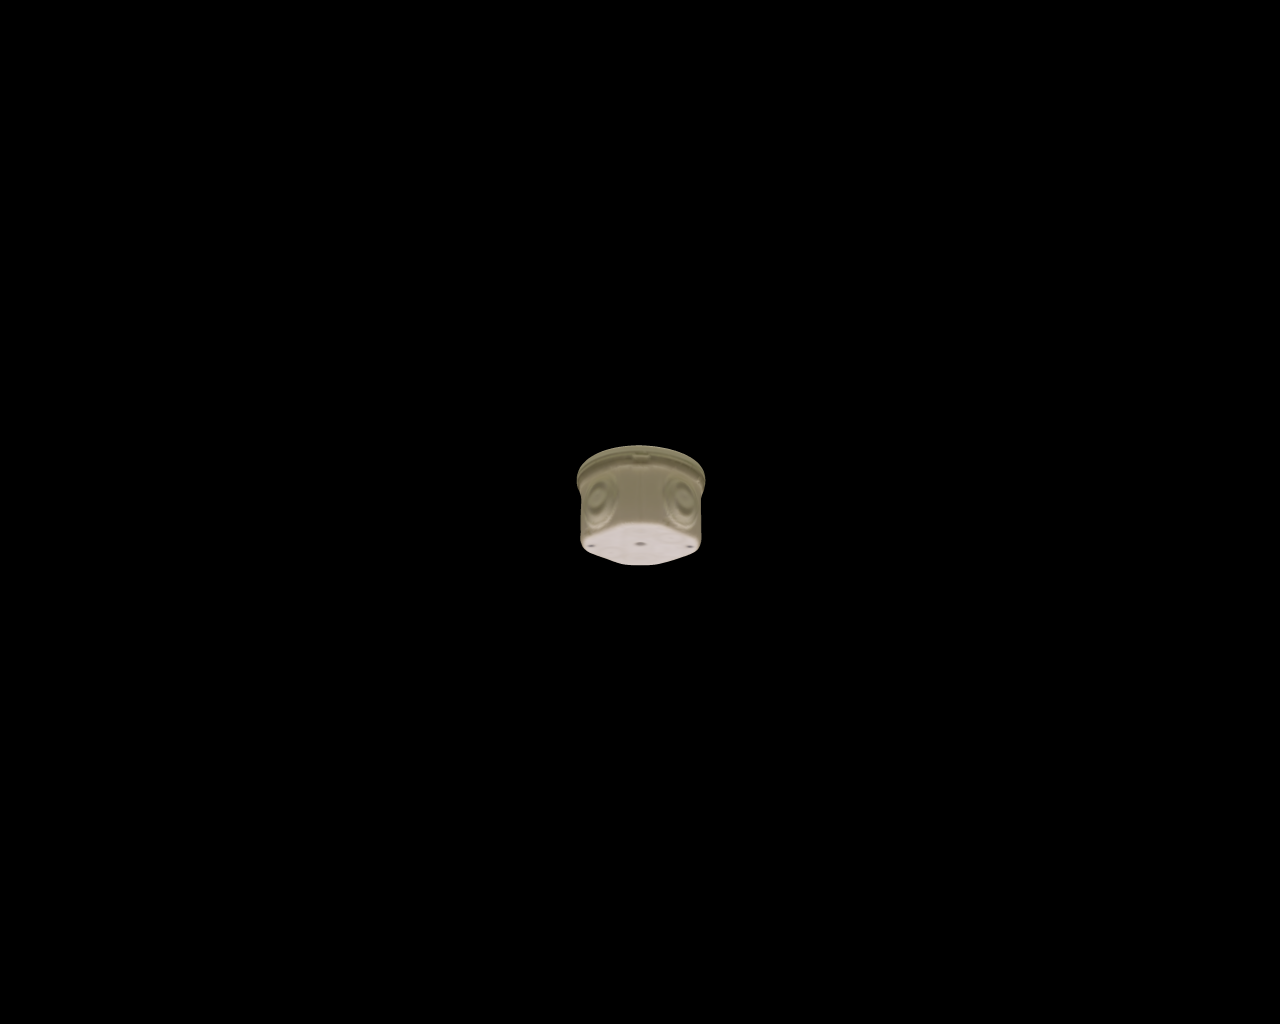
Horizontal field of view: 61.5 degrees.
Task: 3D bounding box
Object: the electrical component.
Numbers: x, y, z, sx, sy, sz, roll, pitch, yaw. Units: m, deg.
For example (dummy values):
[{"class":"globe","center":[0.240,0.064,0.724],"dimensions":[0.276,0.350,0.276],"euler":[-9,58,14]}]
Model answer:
[{"class":"electrical component","center":[0.001,-0.003,0.650],"dimensions":[0.080,0.051,0.080],"euler":[0,-23,0]}]
